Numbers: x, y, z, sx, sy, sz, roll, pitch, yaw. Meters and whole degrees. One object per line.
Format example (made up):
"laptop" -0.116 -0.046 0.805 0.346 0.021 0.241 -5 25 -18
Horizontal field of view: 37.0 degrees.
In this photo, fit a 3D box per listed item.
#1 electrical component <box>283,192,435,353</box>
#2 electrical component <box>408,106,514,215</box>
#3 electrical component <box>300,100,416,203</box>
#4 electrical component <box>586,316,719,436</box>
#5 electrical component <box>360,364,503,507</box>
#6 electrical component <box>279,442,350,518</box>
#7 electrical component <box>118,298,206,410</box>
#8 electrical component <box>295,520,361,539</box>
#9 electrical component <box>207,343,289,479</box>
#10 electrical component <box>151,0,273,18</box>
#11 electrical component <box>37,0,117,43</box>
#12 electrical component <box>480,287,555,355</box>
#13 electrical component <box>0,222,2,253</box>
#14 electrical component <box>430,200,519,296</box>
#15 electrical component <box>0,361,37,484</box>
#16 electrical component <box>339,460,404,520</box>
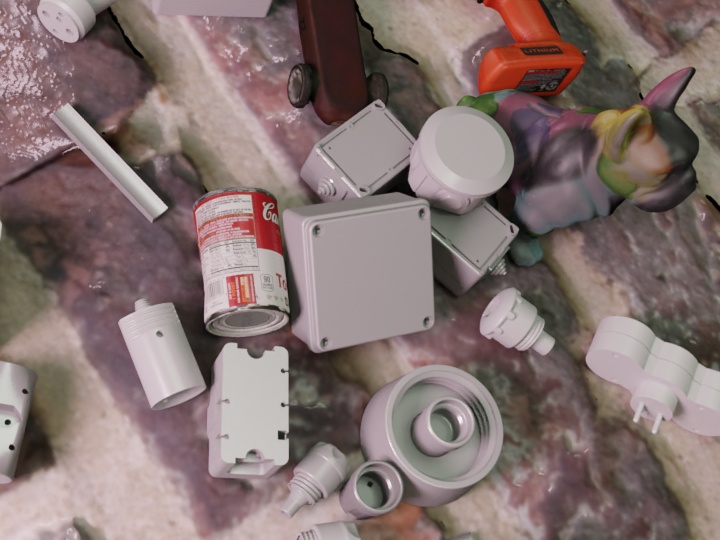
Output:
"electrical component" 0.000 0.000 0.854 0.109 0.056 0.108 -10 107 -23
"electrical component" 0.080 -0.089 0.878 0.080 0.051 0.080 7 66 -15
"electrical component" -0.004 -0.087 0.914 0.096 0.061 0.061 -40 84 -29
"electrical component" 0.256 0.105 0.926 0.138 0.052 0.073 31 61 -4
"electrical component" 0.060 0.126 0.844 0.108 0.060 0.108 7 65 -16
"electrical component" -0.037 0.161 0.809 0.035 0.035 0.061 42 62 2
"electrical component" -0.151 0.059 0.809 0.043 0.043 0.081 -18 74 -25
"electrical component" -0.032 0.207 0.786 0.062 0.043 0.043 -2 68 -19
"electrical component" -0.084 0.107 0.804 0.050 0.055 0.089 6 65 -17
"electrical component" -0.135 -0.285 0.958 0.109 0.056 0.108 -3 69 -21
"electrical component" -0.237 -0.224 0.902 0.045 0.045 0.055 33 61 -3
"electrical component" 0.137 0.048 0.915 0.062 0.048 0.048 35 60 -10
"electrical component" -0.334 0.006 0.757 0.150 0.061 0.089 5 66 -17
"electrical component" 0.084 -0.025 0.917 0.096 0.061 0.061 41 61 2
"electrical component" -0.273 0.102 0.747 0.079 0.043 0.077 13 64 -14
"electrical component" 0.007 0.168 0.815 0.040 0.046 0.040 7 65 -16
